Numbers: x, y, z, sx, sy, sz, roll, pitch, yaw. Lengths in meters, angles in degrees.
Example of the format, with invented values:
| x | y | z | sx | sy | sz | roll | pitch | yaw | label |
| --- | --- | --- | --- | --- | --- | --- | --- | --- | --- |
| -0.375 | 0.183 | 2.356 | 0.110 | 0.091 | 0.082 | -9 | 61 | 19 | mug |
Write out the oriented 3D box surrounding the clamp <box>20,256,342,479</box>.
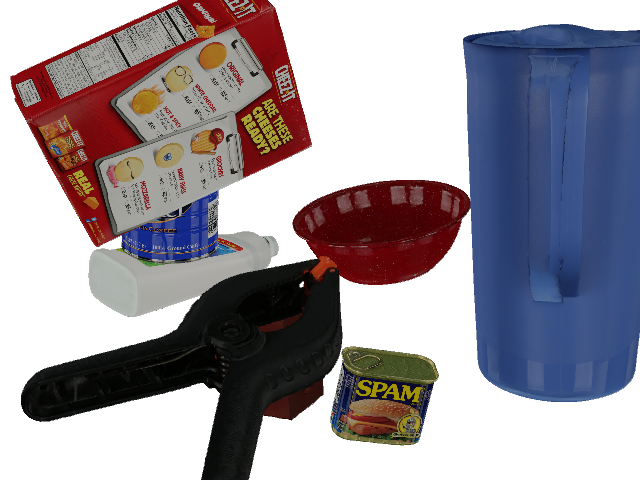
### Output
| x | y | z | sx | sy | sz | roll | pitch | yaw | label |
| --- | --- | --- | --- | --- | --- | --- | --- | --- | --- |
| -0.038 | 0.063 | 0.502 | 0.171 | 0.039 | 0.120 | -31 | 52 | -34 | clamp |

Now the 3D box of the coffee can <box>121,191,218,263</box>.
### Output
| x | y | z | sx | sy | sz | roll | pitch | yaw | label |
| --- | --- | --- | --- | --- | --- | --- | --- | --- | --- |
| -0.155 | -0.060 | 1.102 | 0.103 | 0.140 | 0.103 | 3 | 22 | -1 | coffee can |

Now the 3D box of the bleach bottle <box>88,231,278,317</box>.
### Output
| x | y | z | sx | sy | sz | roll | pitch | yaw | label |
| --- | --- | --- | --- | --- | --- | --- | --- | --- | --- |
| -0.159 | 0.029 | 1.341 | 0.103 | 0.068 | 0.250 | 25 | 28 | 39 | bleach bottle |

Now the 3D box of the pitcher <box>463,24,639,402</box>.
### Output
| x | y | z | sx | sy | sz | roll | pitch | yaw | label |
| --- | --- | --- | --- | --- | --- | --- | --- | --- | --- |
| 0.158 | -0.018 | 0.705 | 0.149 | 0.243 | 0.145 | -10 | 17 | -27 | pitcher |

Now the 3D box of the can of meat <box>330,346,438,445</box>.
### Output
| x | y | z | sx | sy | sz | roll | pitch | yaw | label |
| --- | --- | --- | --- | --- | --- | --- | --- | --- | --- |
| 0.065 | 0.166 | 1.129 | 0.102 | 0.084 | 0.057 | 8 | 21 | -8 | can of meat |

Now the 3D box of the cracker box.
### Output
| x | y | z | sx | sy | sz | roll | pitch | yaw | label |
| --- | --- | --- | --- | --- | --- | --- | --- | --- | --- |
| -0.129 | -0.108 | 0.899 | 0.213 | 0.072 | 0.164 | -27 | -38 | -8 | cracker box |

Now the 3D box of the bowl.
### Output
| x | y | z | sx | sy | sz | roll | pitch | yaw | label |
| --- | --- | --- | --- | --- | --- | --- | --- | --- | --- |
| 0.058 | -0.003 | 0.969 | 0.162 | 0.055 | 0.162 | -9 | 21 | 3 | bowl |

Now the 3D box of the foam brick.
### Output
| x | y | z | sx | sy | sz | roll | pitch | yaw | label |
| --- | --- | --- | --- | --- | --- | --- | --- | --- | --- |
| -0.033 | 0.080 | 0.763 | 0.051 | 0.078 | 0.052 | 4 | 17 | 29 | foam brick |
